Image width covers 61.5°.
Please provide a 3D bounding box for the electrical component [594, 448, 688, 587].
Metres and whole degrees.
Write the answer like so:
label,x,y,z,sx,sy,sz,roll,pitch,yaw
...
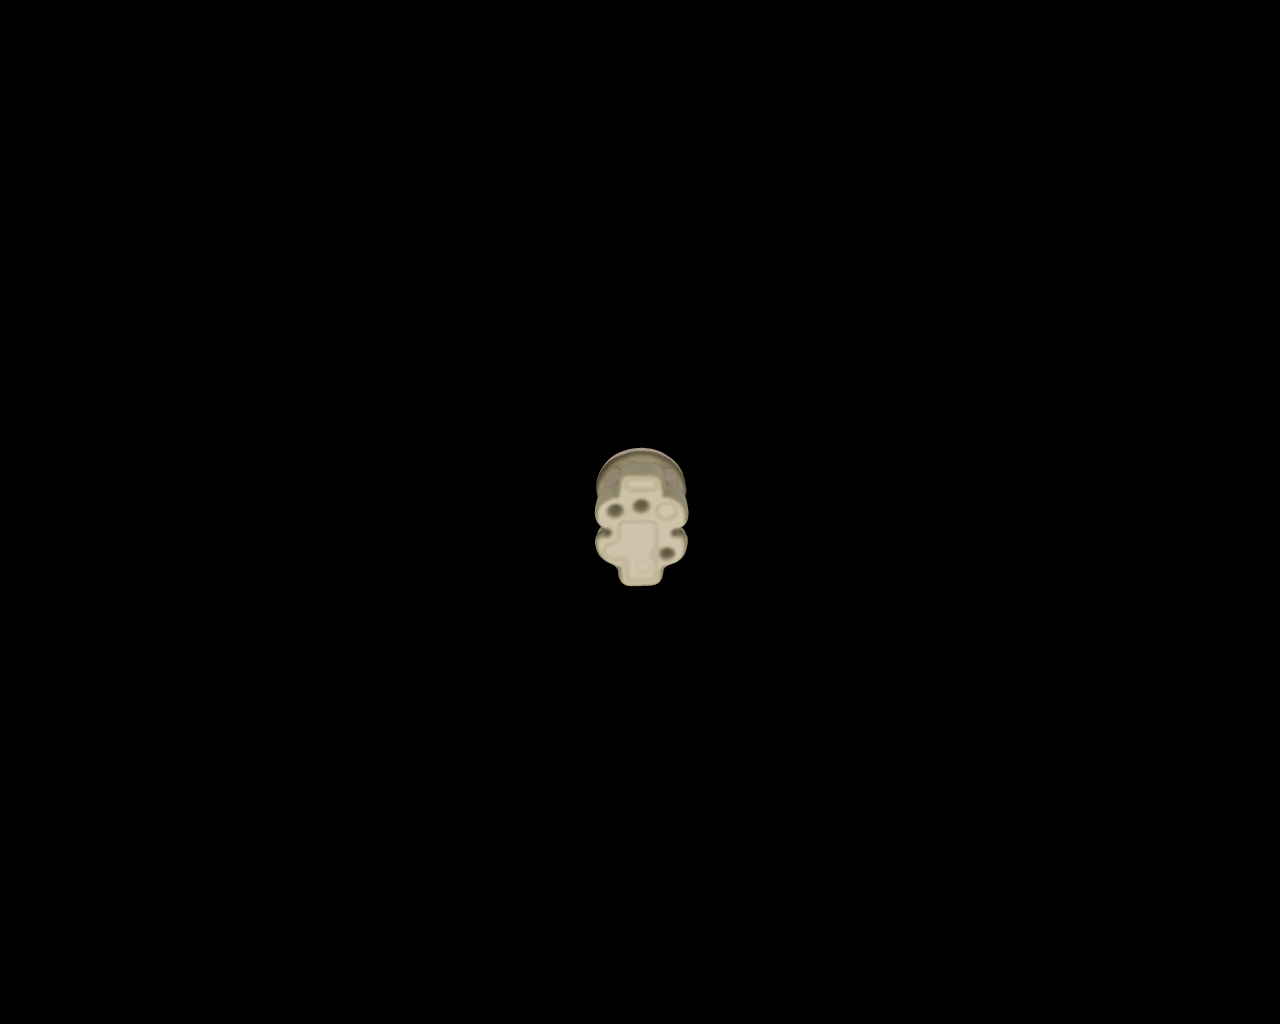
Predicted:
label,x,y,z,sx,sy,sz,roll,pitch,yaw
electrical component,0.001,-0.003,0.650,0.058,0.078,0.057,0,32,0
